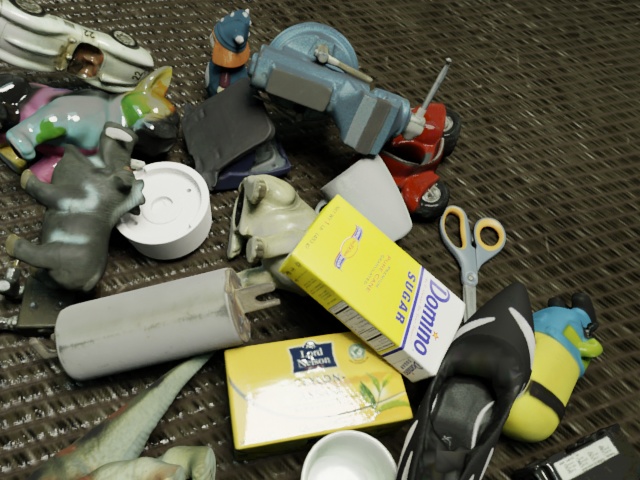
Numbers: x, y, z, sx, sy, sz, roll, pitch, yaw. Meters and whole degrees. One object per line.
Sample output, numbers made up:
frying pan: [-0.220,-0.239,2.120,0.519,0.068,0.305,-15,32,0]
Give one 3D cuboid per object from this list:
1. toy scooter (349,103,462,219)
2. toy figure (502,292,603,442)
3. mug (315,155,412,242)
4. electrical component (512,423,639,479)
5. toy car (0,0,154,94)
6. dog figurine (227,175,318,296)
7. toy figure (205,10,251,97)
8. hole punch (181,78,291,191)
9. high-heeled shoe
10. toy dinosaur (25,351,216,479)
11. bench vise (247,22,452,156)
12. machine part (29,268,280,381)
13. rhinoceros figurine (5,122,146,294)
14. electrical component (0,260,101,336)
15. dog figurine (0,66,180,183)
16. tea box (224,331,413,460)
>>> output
toy scooter: [0.113,-0.119,0.723,0.135,0.075,0.184,15,62,2]
toy figure: [0.244,0.134,0.580,0.180,0.082,0.089,-37,69,-29]
mug: [0.054,-0.037,0.655,0.109,0.081,0.107,-38,93,7]
electrical component: [0.272,0.263,0.516,0.115,0.058,0.134,-16,62,-16]
toy car: [-0.308,-0.235,0.667,0.201,0.073,0.056,4,50,-46]
dog figurine: [-0.002,0.002,0.625,0.190,0.121,0.172,8,60,-21]
toy figure: [-0.120,-0.235,0.708,0.058,0.154,0.064,-15,63,-21]
hole punch: [-0.107,-0.126,0.695,0.116,0.092,0.142,-27,65,8]
high-heeled shoe: [0.131,0.129,0.468,0.086,0.145,0.248,17,73,25]
toy dinosaur: [-0.198,0.243,0.412,0.192,0.131,0.405,1,35,4]
bench vise: [0.023,-0.201,0.677,0.224,0.128,0.241,7,33,-7]
machine part: [-0.158,0.082,0.522,0.243,0.079,0.079,-15,60,2]
rhinoceros figurine: [-0.238,-0.039,0.549,0.112,0.073,0.190,4,61,3]
electrical component: [-0.286,0.058,0.561,0.102,0.045,0.078,6,56,-6]
dog figurine: [-0.285,-0.155,0.664,0.192,0.108,0.219,41,56,20]
tea box: [-0.006,0.152,0.535,0.170,0.068,0.098,-7,60,-13]
